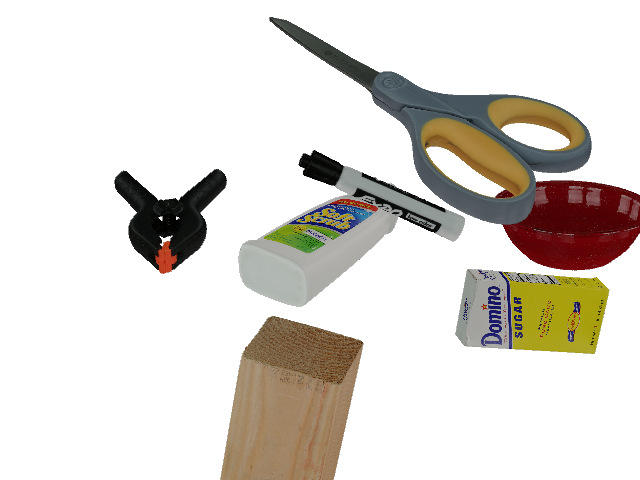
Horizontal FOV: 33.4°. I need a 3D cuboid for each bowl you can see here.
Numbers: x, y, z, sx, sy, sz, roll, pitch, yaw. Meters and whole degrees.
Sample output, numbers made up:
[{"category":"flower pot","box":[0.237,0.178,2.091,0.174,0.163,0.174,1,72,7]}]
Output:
[{"category":"bowl","box":[0.257,-0.012,1.098,0.162,0.055,0.162,-2,22,1]}]

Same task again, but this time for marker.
[{"category":"marker","box":[0.041,-0.031,0.729,0.121,0.020,0.020,24,-4,-10]}]

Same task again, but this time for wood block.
[{"category":"wood block","box":[-0.032,0.185,0.949,0.090,0.206,0.090,15,23,9]}]

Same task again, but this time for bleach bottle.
[{"category":"bleach bottle","box":[0.015,-0.011,1.309,0.103,0.068,0.250,20,37,28]}]

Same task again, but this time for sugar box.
[{"category":"sugar box","box":[0.265,0.090,1.339,0.176,0.093,0.048,3,19,-12]}]

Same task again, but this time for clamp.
[{"category":"clamp","box":[-0.148,-0.028,1.112,0.120,0.039,0.171,-11,38,-8]}]

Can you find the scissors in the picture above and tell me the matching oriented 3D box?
[{"category":"scissors","box":[0.057,-0.076,0.543,0.096,0.016,0.202,-16,44,-20]}]
